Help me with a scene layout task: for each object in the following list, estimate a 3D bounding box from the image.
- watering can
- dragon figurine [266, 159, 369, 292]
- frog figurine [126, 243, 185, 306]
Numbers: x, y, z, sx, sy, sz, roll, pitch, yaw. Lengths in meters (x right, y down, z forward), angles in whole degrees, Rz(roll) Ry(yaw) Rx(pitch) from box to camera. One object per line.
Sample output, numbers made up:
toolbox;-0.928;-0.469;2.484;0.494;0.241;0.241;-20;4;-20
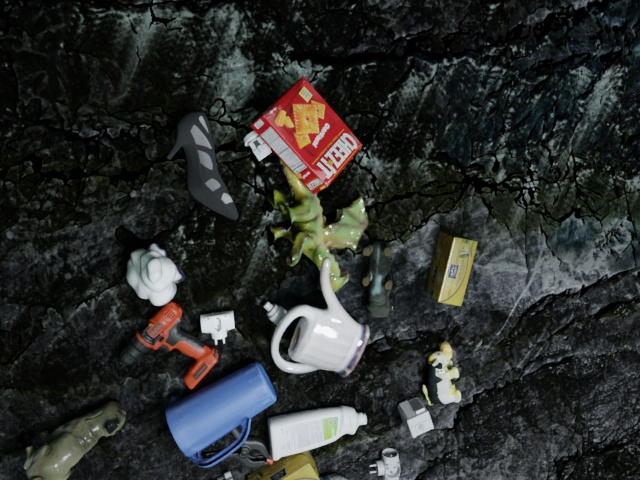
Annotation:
watering can;0.020;0.207;1.234;0.223;0.106;0.341;21;117;-16
dragon figurine;0.004;-0.062;1.238;0.243;0.122;0.409;-1;93;-29
frog figurine;-0.370;0.083;1.137;0.123;0.161;0.136;-19;103;-6
